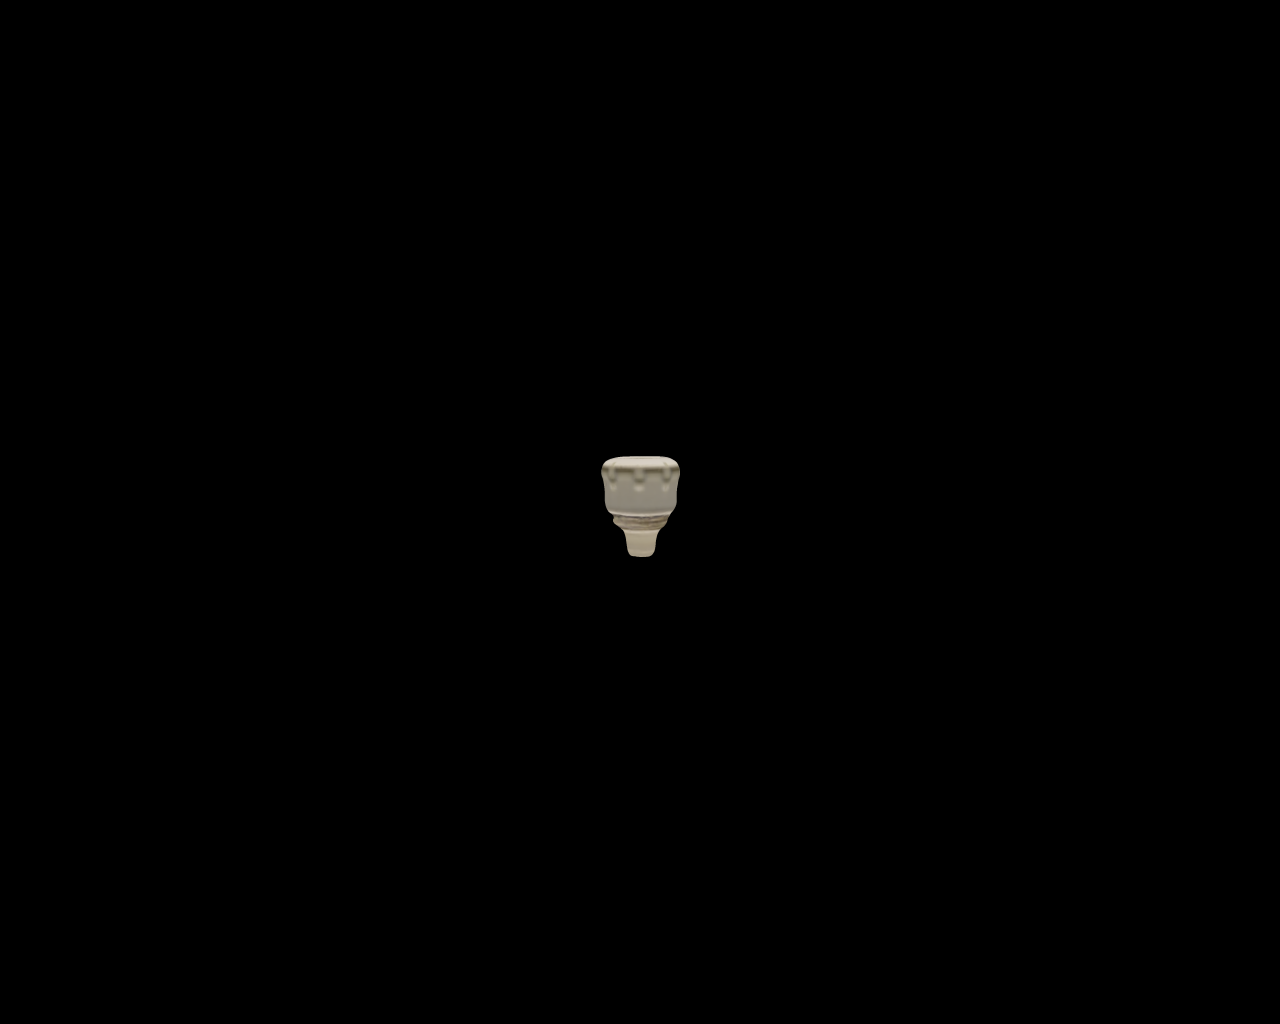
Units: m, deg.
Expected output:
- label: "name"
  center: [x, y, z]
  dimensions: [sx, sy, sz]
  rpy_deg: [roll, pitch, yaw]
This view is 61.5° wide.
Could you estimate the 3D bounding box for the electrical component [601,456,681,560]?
- label: "electrical component"
  center: [0.001, -0.003, 0.650]
  dimensions: [0.048, 0.062, 0.048]
  rpy_deg: [0, 7, 0]
